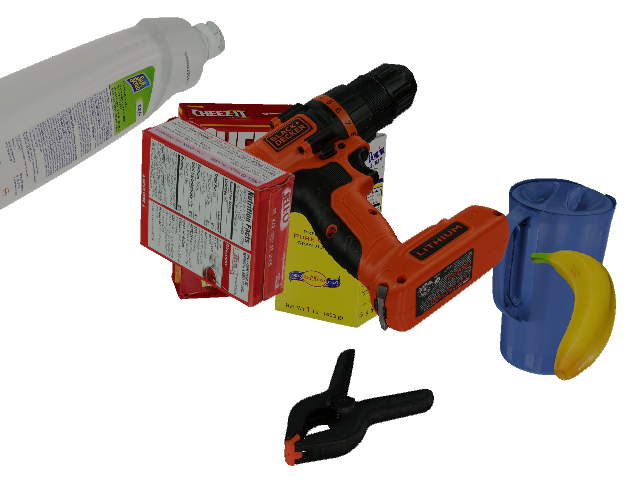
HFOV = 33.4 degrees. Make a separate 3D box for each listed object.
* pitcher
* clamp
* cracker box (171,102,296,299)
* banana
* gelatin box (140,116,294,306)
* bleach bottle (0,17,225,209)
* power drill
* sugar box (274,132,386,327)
[{"bbox_3d":[0.292,0.051,1.386,0.149,0.243,0.145,5,23,5],"label":"pitcher"},{"bbox_3d":[0.019,0.170,1.097,0.171,0.039,0.120,-21,32,-34],"label":"clamp"},{"bbox_3d":[-0.080,-0.043,1.208,0.164,0.214,0.072,-1,23,-17],"label":"cracker box"},{"bbox_3d":[0.244,0.061,1.001,0.070,0.037,0.197,-26,24,18],"label":"banana"},{"bbox_3d":[-0.057,-0.016,0.572,0.089,0.073,0.030,27,37,30],"label":"gelatin box"},{"bbox_3d":[-0.186,-0.110,0.857,0.250,0.068,0.103,-31,-25,-26],"label":"bleach bottle"},{"bbox_3d":[0.041,-0.037,0.753,0.184,0.057,0.188,-36,55,-18],"label":"power drill"},{"bbox_3d":[0.008,-0.015,0.987,0.093,0.176,0.048,9,18,28],"label":"sugar box"}]
